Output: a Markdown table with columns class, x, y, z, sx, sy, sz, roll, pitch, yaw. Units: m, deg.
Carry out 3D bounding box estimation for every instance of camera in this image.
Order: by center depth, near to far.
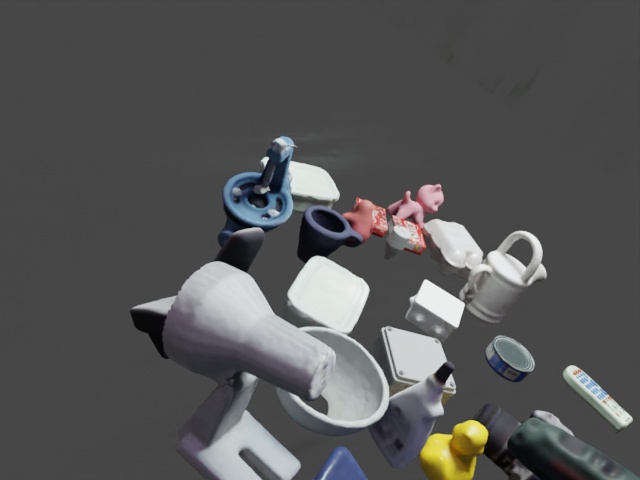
| class | x | y | z | sx | sy | sz | roll | pitch | yaw |
| --- | --- | --- | --- | --- | --- | --- | --- | --- | --- |
| camera | 0.296 | 0.293 | 0.842 | 0.136 | 0.100 | 0.143 | 38 | 32 | 16 |

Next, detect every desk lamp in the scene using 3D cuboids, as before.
| class | x | y | z | sx | sy | sz | roll | pitch | yaw |
| --- | --- | --- | --- | --- | --- | --- | --- | --- | --- |
| desk lamp | -0.082 | 0.156 | 0.632 | 0.203 | 0.213 | 0.118 | 37 | 32 | 15 |

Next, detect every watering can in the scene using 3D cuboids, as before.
| class | x | y | z | sx | sy | sz | roll | pitch | yaw |
| --- | --- | --- | --- | --- | --- | --- | --- | --- | --- |
| watering can | 0.375 | 0.066 | 1.146 | 0.173 | 0.194 | 0.100 | -10 | 48 | -46 |

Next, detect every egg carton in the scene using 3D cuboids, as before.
| class | x | y | z | sx | sy | sz | roll | pitch | yaw |
| --- | --- | --- | --- | --- | --- | --- | --- | --- | --- |
| egg carton | 0.292 | 0.017 | 1.272 | 0.107 | 0.069 | 0.150 | 8 | 36 | -30 |

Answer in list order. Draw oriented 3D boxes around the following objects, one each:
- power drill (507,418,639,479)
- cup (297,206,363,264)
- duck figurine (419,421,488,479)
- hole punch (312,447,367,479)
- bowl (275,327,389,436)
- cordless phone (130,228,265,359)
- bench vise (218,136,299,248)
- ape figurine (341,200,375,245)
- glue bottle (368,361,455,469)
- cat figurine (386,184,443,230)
| class | x | y | z | sx | sy | sz | roll | pitch | yaw |
| --- | --- | --- | --- | --- | --- | --- | --- | --- | --- |
| power drill | 0.301 | 0.335 | 0.680 | 0.229 | 0.208 | 0.076 | 43 | 34 | 23 |
| cup | 0.010 | 0.004 | 1.043 | 0.118 | 0.095 | 0.091 | 22 | 32 | -10 |
| duck figurine | 0.191 | 0.285 | 0.784 | 0.105 | 0.086 | 0.077 | -7 | 46 | -44 |
| hole punch | 0.023 | 0.299 | 0.625 | 0.101 | 0.091 | 0.109 | 34 | 32 | 10 |
| bowl | 0.004 | 0.201 | 0.770 | 0.168 | 0.074 | 0.167 | 20 | 32 | -13 |
| cordless phone | -0.154 | 0.055 | 0.750 | 0.094 | 0.185 | 0.148 | 44 | 34 | 25 |
| bench vise | -0.096 | -0.102 | 0.992 | 0.122 | 0.219 | 0.207 | 21 | 32 | -12 |
| ape figurine | 0.082 | -0.042 | 1.170 | 0.078 | 0.092 | 0.076 | 20 | 32 | -13 |
| glue bottle | 0.127 | 0.219 | 0.746 | 0.037 | 0.173 | 0.078 | 0 | 41 | -38 |
| cat figurine | 0.234 | -0.089 | 1.335 | 0.128 | 0.117 | 0.067 | 2 | 40 | -36 |
